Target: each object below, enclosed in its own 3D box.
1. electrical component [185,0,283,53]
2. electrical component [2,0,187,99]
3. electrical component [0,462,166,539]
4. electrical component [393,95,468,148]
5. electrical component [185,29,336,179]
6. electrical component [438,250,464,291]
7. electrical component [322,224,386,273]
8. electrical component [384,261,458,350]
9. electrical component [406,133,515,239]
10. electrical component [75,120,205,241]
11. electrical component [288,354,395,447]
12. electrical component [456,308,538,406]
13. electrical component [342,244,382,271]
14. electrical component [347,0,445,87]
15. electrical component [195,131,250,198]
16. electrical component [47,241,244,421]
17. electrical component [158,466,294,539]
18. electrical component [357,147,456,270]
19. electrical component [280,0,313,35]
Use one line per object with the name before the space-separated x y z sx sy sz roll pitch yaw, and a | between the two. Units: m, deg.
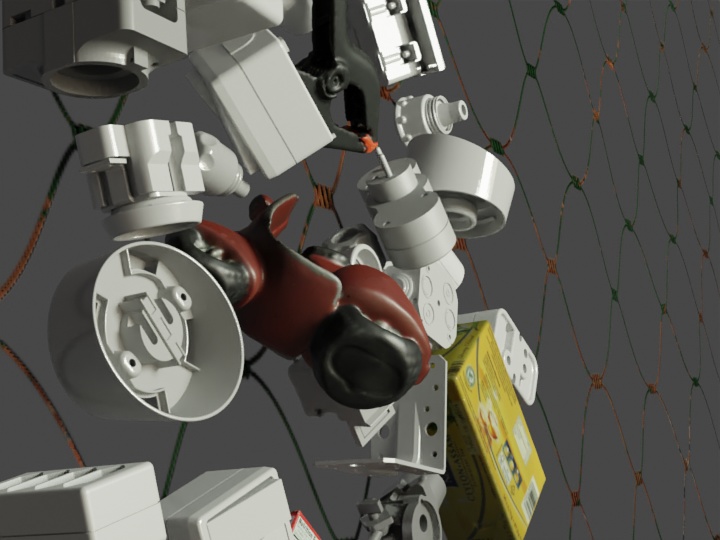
electrical component | -0.104 -0.187 0.627 0.056 0.109 0.108 20 64 -60
electrical component | -0.140 -0.125 0.563 0.050 0.089 0.055 13 70 -59
electrical component | -0.135 0.133 0.496 0.047 0.083 0.075 -12 91 -61
electrical component | 0.064 -0.134 0.951 0.048 0.062 0.048 26 59 -55
electrical component | -0.065 -0.106 0.704 0.096 0.061 0.061 60 -5 -36
electrical component | 0.052 -0.016 0.912 0.081 0.043 0.043 50 41 -41
electrical component | 0.000 0.000 0.816 0.062 0.043 0.043 66 32 -24
electrical component | 0.042 0.030 0.871 0.080 0.051 0.080 27 58 -55
electrical component | 0.084 -0.071 0.936 0.099 0.099 0.064 40 54 -49
electrical component | -0.121 -0.049 0.606 0.078 0.058 0.057 -8 85 -61
electrical component | -0.012 0.077 0.748 0.042 0.064 0.081 -39 116 -41
electrical component | 0.115 0.083 0.975 0.095 0.059 0.053 54 38 -38
electrical component | -0.018 0.008 0.770 0.045 0.055 0.045 27 58 -55
electrical component | 0.017 -0.215 0.887 0.063 0.079 0.121 -25 105 -30
electrical component | -0.092 -0.062 0.684 0.061 0.035 0.035 34 52 -56
electrical component | -0.116 0.035 0.580 0.099 0.064 0.099 28 57 -54
electrical component | -0.076 0.153 0.614 0.096 0.061 0.061 -24 102 -60
electrical component | 0.028 -0.060 0.830 0.138 0.052 0.073 -111 176 -66
electrical component | -0.055 -0.203 0.783 0.055 0.045 0.045 26 59 -55
